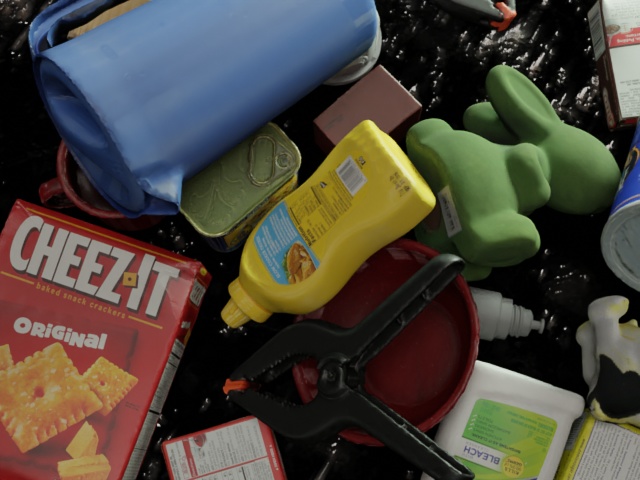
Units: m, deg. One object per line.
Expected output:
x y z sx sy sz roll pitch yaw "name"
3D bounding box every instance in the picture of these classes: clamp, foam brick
0.022 0.111 0.791 0.210 0.036 0.164 -17 68 28 "clamp"
0.038 -0.097 0.892 0.078 0.051 0.053 -40 79 -6 "foam brick"
0.102 -0.250 0.928 0.120 0.039 0.171 -28 79 -3 "clamp"

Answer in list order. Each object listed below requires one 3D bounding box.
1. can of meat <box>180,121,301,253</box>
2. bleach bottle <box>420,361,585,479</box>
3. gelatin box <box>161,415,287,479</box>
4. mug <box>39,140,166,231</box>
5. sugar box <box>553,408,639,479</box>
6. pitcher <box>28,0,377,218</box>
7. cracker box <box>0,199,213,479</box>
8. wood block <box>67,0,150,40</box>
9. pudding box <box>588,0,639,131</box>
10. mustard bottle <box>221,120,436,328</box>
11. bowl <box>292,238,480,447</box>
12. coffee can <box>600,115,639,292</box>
-0.063 -0.040 0.866 0.102 0.084 0.057 -41 80 -7 "can of meat"
0.118 0.225 0.820 0.102 0.068 0.251 18 82 4 "bleach bottle"
-0.074 0.184 0.848 0.089 0.030 0.073 -17 80 -1 "gelatin box"
-0.171 -0.050 0.871 0.117 0.081 0.093 -21 79 -3 "mug"
0.271 0.208 0.829 0.176 0.048 0.093 25 80 3 "sugar box"
-0.085 -0.140 0.795 0.242 0.145 0.149 -35 117 -21 "pitcher"
-0.201 0.095 0.848 0.164 0.072 0.213 19 79 4 "cracker box"
-0.134 -0.241 0.906 0.091 0.090 0.206 14 79 5 "wood block"
0.284 -0.153 0.905 0.090 0.039 0.113 -7 81 -2 "pudding box"
-0.005 0.001 0.829 0.192 0.058 0.096 -43 48 13 "mustard bottle"
0.058 0.082 0.835 0.162 0.055 0.162 -10 71 29 "bowl"
0.282 -0.037 0.822 0.103 0.103 0.140 24 52 6 "coffee can"
